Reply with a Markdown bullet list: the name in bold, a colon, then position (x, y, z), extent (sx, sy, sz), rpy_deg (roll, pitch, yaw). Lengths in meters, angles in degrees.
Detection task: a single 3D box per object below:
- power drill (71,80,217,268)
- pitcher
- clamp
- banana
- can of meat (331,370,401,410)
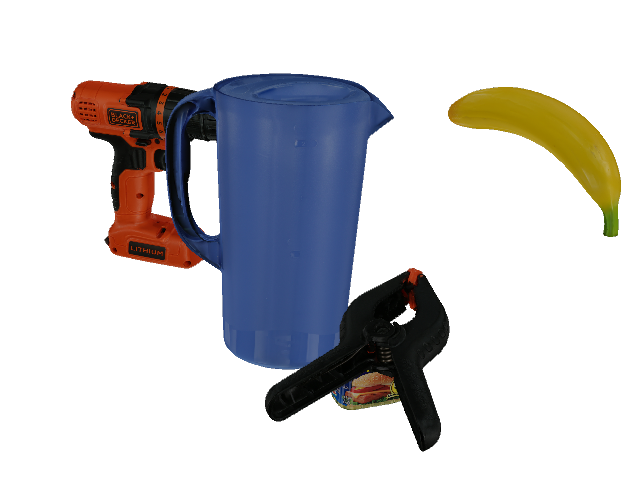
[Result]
- **power drill**: position (-0.155, -0.067, 1.072), extent (0.185, 0.188, 0.057), rpy_deg (11, 30, 20)
- **pitcher**: position (-0.038, -0.018, 0.916), extent (0.149, 0.243, 0.144), rpy_deg (20, 25, 40)
- **clamp**: position (0.052, 0.081, 0.747), extent (0.120, 0.039, 0.171), rpy_deg (19, 43, 24)
- **banana**: position (0.175, -0.083, 0.859), extent (0.037, 0.070, 0.198), rpy_deg (4, 31, -42)
- **can of meat**: position (0.065, 0.162, 1.355), extent (0.102, 0.084, 0.057), rpy_deg (-5, 26, -22)
